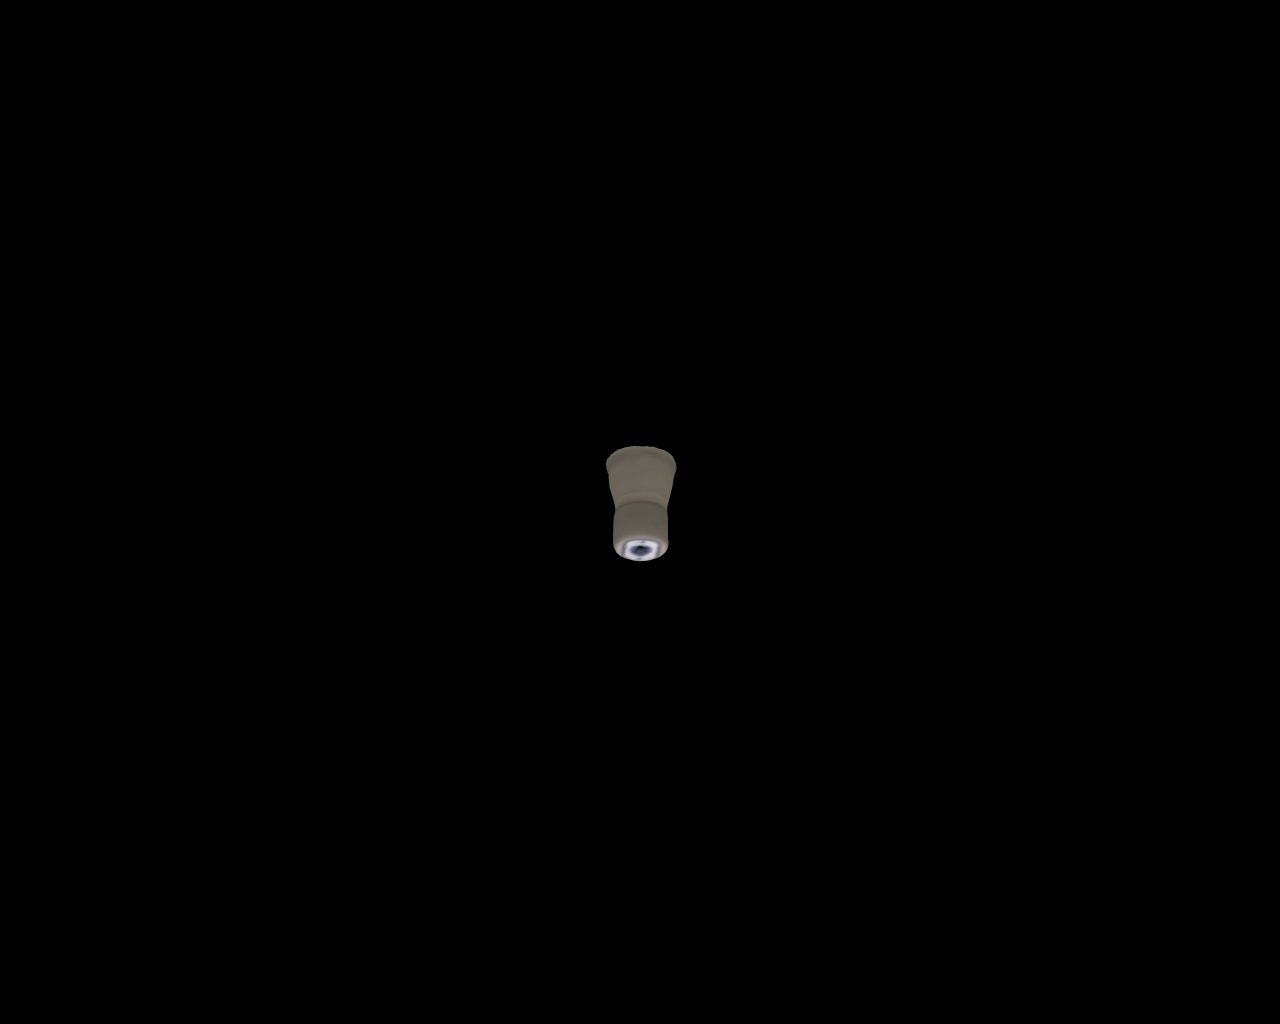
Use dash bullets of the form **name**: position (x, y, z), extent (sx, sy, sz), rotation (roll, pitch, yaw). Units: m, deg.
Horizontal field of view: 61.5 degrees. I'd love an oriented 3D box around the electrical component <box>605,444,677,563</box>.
- **electrical component**: position (0.001, -0.003, 0.650), extent (0.044, 0.065, 0.044), rotation (0, -31, 0)
